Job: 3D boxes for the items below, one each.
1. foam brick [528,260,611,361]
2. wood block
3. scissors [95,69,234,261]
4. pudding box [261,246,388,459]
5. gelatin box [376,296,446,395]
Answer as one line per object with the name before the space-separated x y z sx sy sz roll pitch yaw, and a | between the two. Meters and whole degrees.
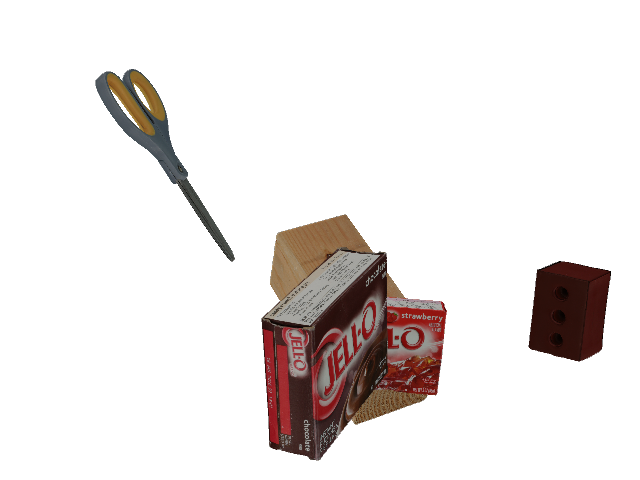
foam brick | 0.227 0.063 0.970 0.053 0.078 0.051 13 18 35
wood block | 0.033 0.080 1.141 0.090 0.090 0.206 -16 50 -23
scissors | -0.134 -0.078 0.978 0.016 0.201 0.096 -28 26 20
pudding box | 0.006 0.066 0.657 0.039 0.090 0.113 9 26 22
gelatin box | 0.054 0.084 0.863 0.089 0.073 0.030 5 15 0
